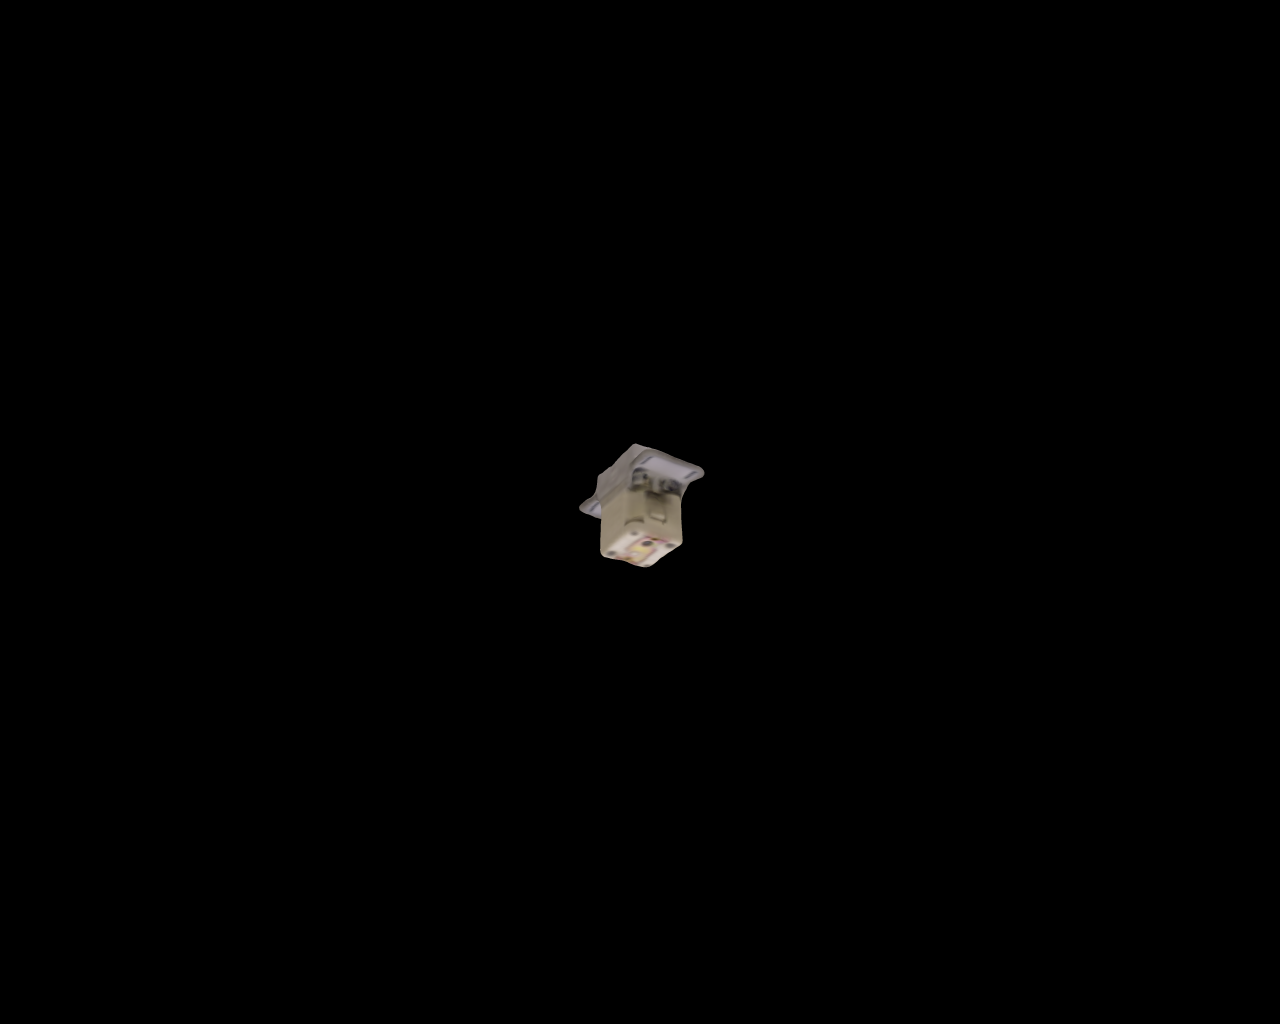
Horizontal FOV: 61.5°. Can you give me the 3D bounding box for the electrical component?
[{"bbox_3d":[0.001,-0.003,0.650,0.042,0.064,0.081,18,-35,-27],"label":"electrical component"}]
